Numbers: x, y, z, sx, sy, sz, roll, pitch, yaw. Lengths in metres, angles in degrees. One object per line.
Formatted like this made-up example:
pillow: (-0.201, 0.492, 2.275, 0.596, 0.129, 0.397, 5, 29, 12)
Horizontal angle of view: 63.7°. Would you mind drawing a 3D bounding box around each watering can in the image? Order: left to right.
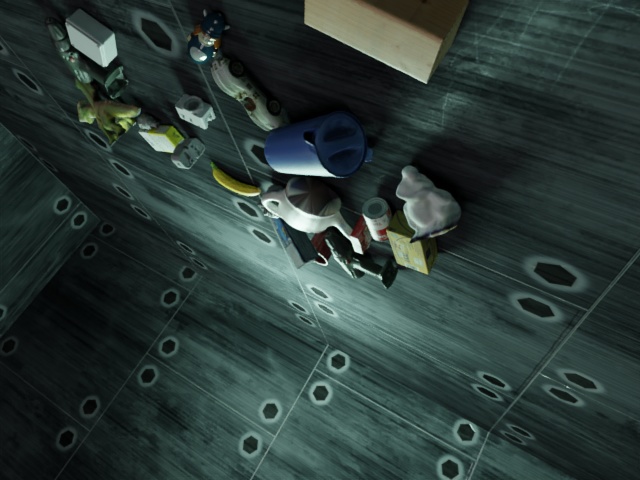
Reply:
watering can: (0.004, -0.072, 1.437, 0.347, 0.106, 0.221, 20, 159, -5)

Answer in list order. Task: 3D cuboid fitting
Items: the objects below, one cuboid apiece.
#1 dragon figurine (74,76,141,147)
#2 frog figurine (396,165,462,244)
dragon figurine: (-0.702, -0.440, 1.652, 0.240, 0.124, 0.407, 49, 148, -16)
frog figurine: (0.225, -0.086, 1.103, 0.136, 0.123, 0.160, 152, 98, -75)
